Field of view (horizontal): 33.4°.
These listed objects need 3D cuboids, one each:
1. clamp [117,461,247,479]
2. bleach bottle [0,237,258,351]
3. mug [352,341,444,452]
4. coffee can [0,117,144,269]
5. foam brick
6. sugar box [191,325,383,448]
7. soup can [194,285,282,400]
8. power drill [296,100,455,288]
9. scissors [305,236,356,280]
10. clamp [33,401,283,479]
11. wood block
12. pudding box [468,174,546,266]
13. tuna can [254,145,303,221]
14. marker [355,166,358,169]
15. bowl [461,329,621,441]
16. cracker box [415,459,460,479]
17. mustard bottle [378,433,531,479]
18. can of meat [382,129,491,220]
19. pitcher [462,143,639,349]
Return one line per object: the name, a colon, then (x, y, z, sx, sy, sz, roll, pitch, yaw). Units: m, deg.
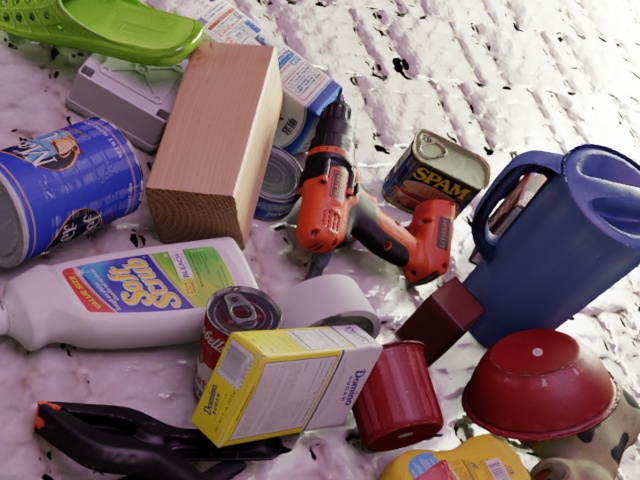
clamp: (-0.121, 0.243, 0.880, 0.171, 0.039, 0.120, 0, 49, -33)
bleach bottle: (-0.182, 0.060, 0.975, 0.250, 0.068, 0.102, -9, 61, -33)
mug: (0.076, 0.157, 1.042, 0.117, 0.093, 0.081, 35, 34, -59)
coffee can: (-0.250, -0.046, 0.990, 0.140, 0.103, 0.103, -29, 73, -43)
foam brick: (0.128, 0.087, 1.127, 0.051, 0.078, 0.052, 47, 44, 11)
sugar box: (-0.025, 0.125, 0.941, 0.048, 0.093, 0.175, 36, 19, 30)
soup can: (-0.076, 0.101, 0.965, 0.068, 0.102, 0.068, 8, 39, -7)
power drill: (0.061, -0.044, 1.167, 0.187, 0.057, 0.184, 26, 59, -26)
scissors: (-0.007, 0.001, 1.140, 0.096, 0.016, 0.201, 55, 43, -15)
clamp: (-0.137, 0.176, 0.875, 0.210, 0.036, 0.164, 14, 12, -2)
wood block: (-0.104, -0.099, 1.097, 0.091, 0.090, 0.206, 5, 53, 9)
pudding box: (0.226, -0.024, 1.249, 0.039, 0.114, 0.090, 33, 44, 2)
tuna can: (-0.060, -0.065, 1.167, 0.086, 0.034, 0.086, 16, 48, -19)
marker: (0.012, -0.053, 1.211, 0.020, 0.020, 0.121, 39, 45, 3)
bowl: (0.223, 0.137, 1.091, 0.162, 0.055, 0.162, -9, 24, 4)
cracker box: (0.064, 0.308, 0.872, 0.213, 0.072, 0.164, -30, 72, -22)
mustard bottle: (0.110, 0.242, 1.003, 0.191, 0.058, 0.096, -4, 57, -33)
can of meat: (0.134, -0.070, 1.252, 0.102, 0.084, 0.057, 25, 46, -12)
pitcher: (0.240, 0.015, 1.133, 0.144, 0.243, 0.149, -8, 60, -35)
